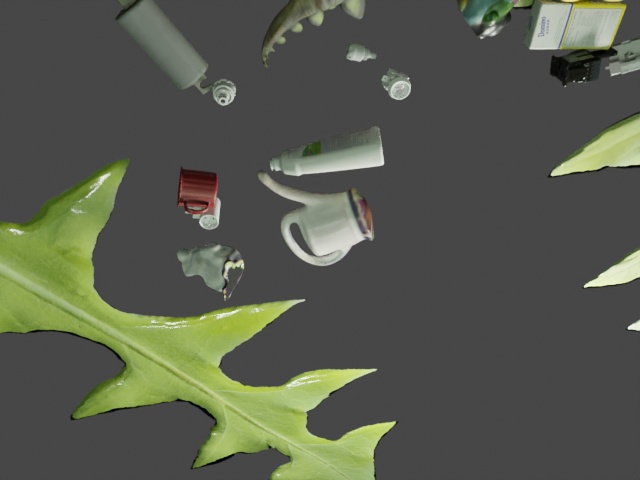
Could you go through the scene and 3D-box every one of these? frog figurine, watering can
[{"bbox_3d":[-0.283,0.063,1.327,0.160,0.125,0.134,22,142,21],"label":"frog figurine"},{"bbox_3d":[0.004,-0.062,1.237,0.224,0.106,0.340,-20,133,7],"label":"watering can"}]
